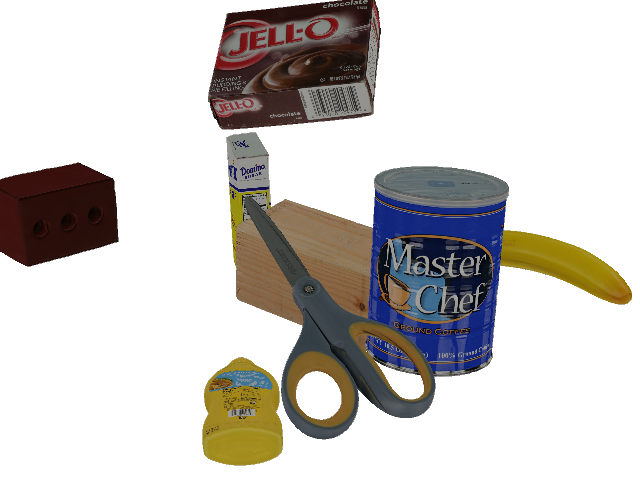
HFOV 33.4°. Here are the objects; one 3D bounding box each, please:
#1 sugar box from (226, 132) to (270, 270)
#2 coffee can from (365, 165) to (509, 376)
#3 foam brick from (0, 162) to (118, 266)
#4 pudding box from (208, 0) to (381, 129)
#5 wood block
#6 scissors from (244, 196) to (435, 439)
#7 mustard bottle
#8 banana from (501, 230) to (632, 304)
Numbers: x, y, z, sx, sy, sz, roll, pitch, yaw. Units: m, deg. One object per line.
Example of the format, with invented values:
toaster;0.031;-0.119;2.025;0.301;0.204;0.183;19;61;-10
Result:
sugar box;-0.088;-0.037;1.329;0.048;0.176;0.093;-9;24;-10
coffee can;0.089;0.021;0.834;0.103;0.140;0.103;2;17;-1
foam brick;-0.197;-0.021;0.787;0.078;0.053;0.051;-18;29;-37
pudding box;-0.016;-0.125;0.748;0.113;0.090;0.039;-3;-39;12
wood block;0.022;0.038;1.079;0.206;0.091;0.090;20;31;30
scissors;-0.017;0.047;0.650;0.096;0.016;0.202;-33;54;-27
mustard bottle;-0.099;0.205;1.349;0.096;0.058;0.191;-3;26;-3
banana;0.218;0.023;1.069;0.198;0.037;0.069;11;47;26
